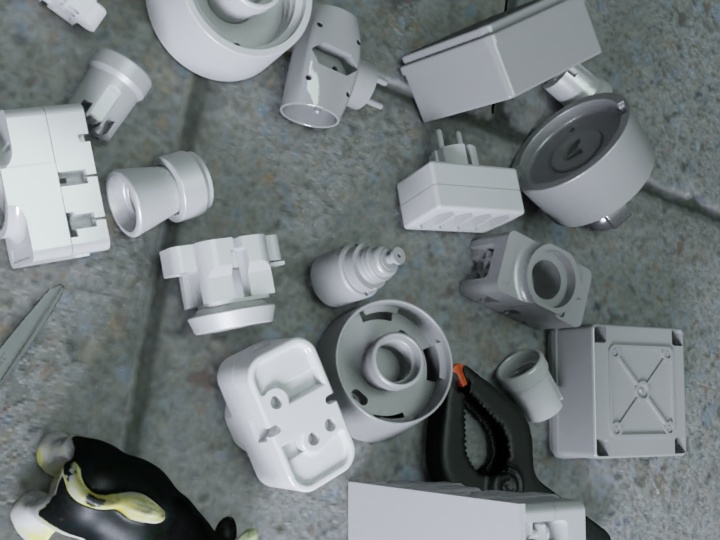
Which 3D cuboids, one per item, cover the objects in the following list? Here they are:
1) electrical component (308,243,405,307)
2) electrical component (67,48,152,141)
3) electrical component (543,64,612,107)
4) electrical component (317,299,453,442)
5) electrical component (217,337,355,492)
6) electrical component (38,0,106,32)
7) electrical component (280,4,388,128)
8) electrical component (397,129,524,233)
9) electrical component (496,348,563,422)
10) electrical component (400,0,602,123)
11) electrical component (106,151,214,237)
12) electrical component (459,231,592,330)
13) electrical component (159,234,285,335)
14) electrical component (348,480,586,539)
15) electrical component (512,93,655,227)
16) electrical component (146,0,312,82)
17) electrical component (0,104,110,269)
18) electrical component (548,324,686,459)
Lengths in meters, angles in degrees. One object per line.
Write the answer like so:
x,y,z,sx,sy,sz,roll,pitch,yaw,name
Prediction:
0.000,0.000,0.753,0.040,0.078,0.040,18,64,-40,electrical component
-0.161,-0.111,0.682,0.040,0.040,0.046,37,73,-24,electrical component
0.183,-0.153,0.907,0.046,0.040,0.040,35,67,-19,electrical component
0.016,0.071,0.774,0.099,0.064,0.099,6,72,-21,electrical component
-0.052,0.095,0.715,0.054,0.059,0.095,-26,99,-32,electrical component
-0.180,-0.192,0.676,0.066,0.048,0.055,36,74,-24,electrical component
-0.014,-0.140,0.776,0.079,0.043,0.077,18,75,-30,electrical component
0.074,-0.072,0.824,0.083,0.047,0.075,1,71,-33,electrical component
0.136,0.092,0.849,0.040,0.040,0.046,-43,113,-29,electrical component
0.106,-0.162,0.818,0.109,0.109,0.056,-30,103,-32,electrical component
-0.128,-0.050,0.692,0.055,0.045,0.045,-22,96,-33,electrical component
0.134,0.009,0.846,0.089,0.056,0.050,25,72,-28,electrical component
-0.087,0.010,0.704,0.078,0.058,0.057,-8,86,-33,electrical component
0.067,0.197,0.704,0.060,0.186,0.105,4,82,-32,electrical component
0.183,-0.083,0.861,0.060,0.108,0.108,46,63,-27,electrical component
-0.083,-0.187,0.727,0.108,0.060,0.108,4,82,-32,electrical component
-0.193,-0.050,0.647,0.056,0.050,0.089,-12,91,-34,electrical component
0.212,0.100,0.886,0.109,0.056,0.108,4,82,-32,electrical component
